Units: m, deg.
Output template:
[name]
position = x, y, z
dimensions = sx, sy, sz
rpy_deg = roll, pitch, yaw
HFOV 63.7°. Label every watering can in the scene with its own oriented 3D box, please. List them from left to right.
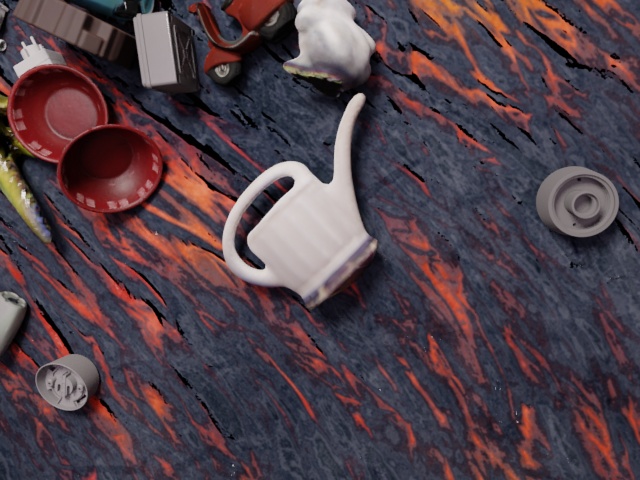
[watering can]
position = 0.002, -0.041, 0.806
dimensions = 0.345, 0.105, 0.224
rpy_deg = -44, 91, 12

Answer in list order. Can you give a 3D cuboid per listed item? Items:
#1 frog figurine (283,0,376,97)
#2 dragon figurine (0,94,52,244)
[frog figurine]
position = 0.025, -0.308, 0.769
dimensions = 0.137, 0.123, 0.159
rpy_deg = 15, 91, -28
[dragon figurine]
position = -0.606, -0.171, 0.896
dimensions = 0.241, 0.123, 0.409
rpy_deg = -12, 94, 27
